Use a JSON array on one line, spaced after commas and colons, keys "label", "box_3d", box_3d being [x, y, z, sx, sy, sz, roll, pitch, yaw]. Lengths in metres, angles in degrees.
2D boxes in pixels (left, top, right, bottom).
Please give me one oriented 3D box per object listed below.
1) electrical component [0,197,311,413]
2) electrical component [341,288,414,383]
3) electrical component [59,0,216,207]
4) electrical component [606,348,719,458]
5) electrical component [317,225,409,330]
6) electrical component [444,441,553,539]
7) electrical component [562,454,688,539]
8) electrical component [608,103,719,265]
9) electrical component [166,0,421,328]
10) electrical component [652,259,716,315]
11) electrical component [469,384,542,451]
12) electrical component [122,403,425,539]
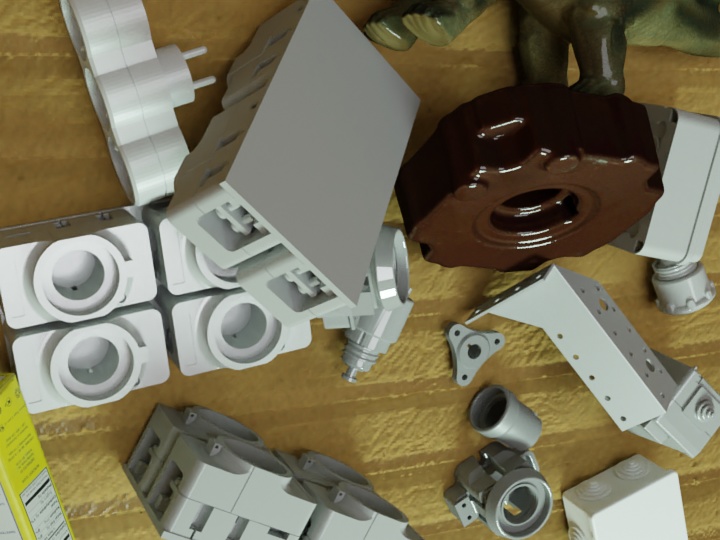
[{"label": "electrical component", "box_3d": [-0.129, 0.015, 0.682, 0.186, 0.060, 0.105, -13, 109, -22]}, {"label": "electrical component", "box_3d": [0.008, 0.043, 0.765, 0.040, 0.040, 0.078, 23, 94, -28]}, {"label": "electrical component", "box_3d": [-0.125, -0.114, 0.654, 0.074, 0.052, 0.138, -22, 112, -18]}, {"label": "electrical component", "box_3d": [0.244, 0.107, 0.862, 0.062, 0.096, 0.061, 41, 84, -28]}, {"label": "electrical component", "box_3d": [0.000, 0.000, 0.716, 0.057, 0.058, 0.078, -4, 116, 14]}, {"label": "electrical component", "box_3d": [0.113, 0.175, 0.841, 0.078, 0.057, 0.058, -31, 114, -15]}, {"label": "electrical component", "box_3d": [0.224, 0.214, 0.908, 0.100, 0.048, 0.099, -22, 112, -19]}, {"label": "electrical component", "box_3d": [0.229, -0.067, 0.819, 0.057, 0.078, 0.113, 9, 100, -24]}, {"label": "electrical component", "box_3d": [-0.036, -0.070, 0.649, 0.105, 0.060, 0.186, 44, 42, -27]}, {"label": "electrical component", "box_3d": [0.257, 0.002, 0.871, 0.048, 0.048, 0.062, -29, 107, -16]}, {"label": "electrical component", "box_3d": [0.114, 0.116, 0.837, 0.046, 0.040, 0.040, 34, 88, -34]}, {"label": "electrical component", "box_3d": [-0.054, 0.158, 0.730, 0.186, 0.105, 0.060, 27, 91, -29]}]
